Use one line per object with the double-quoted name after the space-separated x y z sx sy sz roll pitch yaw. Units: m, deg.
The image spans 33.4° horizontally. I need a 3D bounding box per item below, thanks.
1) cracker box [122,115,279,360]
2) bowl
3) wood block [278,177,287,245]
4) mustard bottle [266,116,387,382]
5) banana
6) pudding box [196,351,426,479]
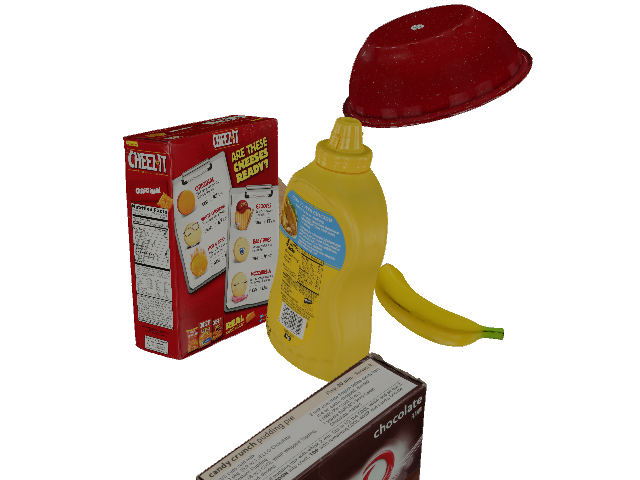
-0.115 -0.009 1.065 0.072 0.214 0.163 9 18 34 "cracker box"
0.088 -0.151 0.877 0.162 0.055 0.162 -16 25 7 "bowl"
-0.098 -0.040 1.324 0.090 0.090 0.206 -6 29 -21 "wood block"
0.007 0.002 0.793 0.058 0.192 0.096 -9 29 -34 "mustard bottle"
0.104 0.071 1.136 0.069 0.037 0.198 4 19 -37 "banana"
-0.002 0.116 0.482 0.039 0.090 0.113 29 45 33 "pudding box"
